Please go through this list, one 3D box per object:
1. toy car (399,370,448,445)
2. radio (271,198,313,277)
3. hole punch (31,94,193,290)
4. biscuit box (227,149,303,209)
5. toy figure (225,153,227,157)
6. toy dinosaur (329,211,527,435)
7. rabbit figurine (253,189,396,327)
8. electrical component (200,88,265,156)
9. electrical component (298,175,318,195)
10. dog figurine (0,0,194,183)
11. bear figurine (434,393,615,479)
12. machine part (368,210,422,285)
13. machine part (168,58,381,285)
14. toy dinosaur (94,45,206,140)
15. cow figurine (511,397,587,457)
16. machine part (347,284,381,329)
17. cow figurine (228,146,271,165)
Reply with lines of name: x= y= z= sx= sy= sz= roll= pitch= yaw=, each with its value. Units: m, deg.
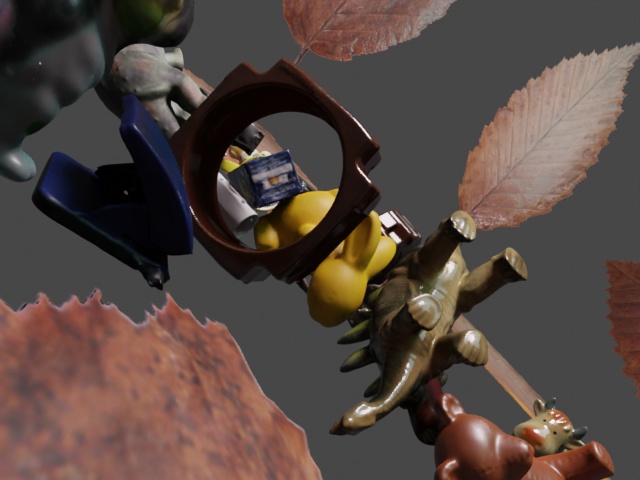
toy car: x=0.126 y=0.184 z=0.670 sx=0.089 sy=0.053 sz=0.202 roll=47 pitch=12 yaw=-9
radio: x=-0.002 y=-0.003 z=0.918 sx=0.131 sy=0.073 sz=0.229 roll=45 pitch=9 yaw=12
hole punch: x=-0.141 y=-0.043 z=0.421 sx=0.115 sy=0.092 sz=0.142 roll=43 pitch=4 yaw=-32
biscuit box: x=-0.082 y=-0.080 z=0.745 sx=0.203 sy=0.063 sz=0.059 roll=-171 pitch=-119 yaw=-74
toy figure: x=-0.195 y=-0.184 z=0.969 sx=0.064 sy=0.058 sz=0.155 roll=36 pitch=15 yaw=-21
toy dinosaur: x=0.121 y=0.059 z=0.612 sx=0.105 sy=0.198 sz=0.471 roll=48 pitch=42 yaw=1
rabbit figurine: x=0.015 y=0.027 z=0.685 sx=0.121 sy=0.162 sz=0.173 roll=53 pitch=16 yaw=-50
electrical component: x=-0.149 y=-0.186 z=0.841 sx=0.075 sy=0.047 sz=0.119 roll=47 pitch=15 yaw=33
electrical component: x=-0.021 y=-0.079 z=0.881 sx=0.063 sy=0.021 sz=0.094 roll=40 pitch=9 yaw=-24
dog figurine: x=-0.186 y=-0.163 z=0.346 sx=0.191 sy=0.219 sz=0.109 roll=36 pitch=8 yaw=-48
bear figurine: x=0.207 y=0.236 z=0.548 sx=0.195 sy=0.132 sz=0.120 roll=47 pitch=36 yaw=-26
machine part: x=0.078 y=0.031 z=0.819 sx=0.056 sy=0.179 sz=0.179 roll=50 pitch=10 yaw=17
machine part: x=-0.050 y=-0.069 z=0.573 sx=0.201 sy=0.201 sz=0.087 roll=46 pitch=6 yaw=16
toy dinosaur: x=-0.249 y=-0.228 z=0.725 sx=0.192 sy=0.131 sz=0.405 roll=-8 pitch=57 yaw=-34
cow figurine: x=0.332 y=0.306 z=0.789 sx=0.194 sy=0.127 sz=0.086 roll=38 pitch=7 yaw=-48
machine part: x=0.098 y=0.109 z=0.829 sx=0.079 sy=0.079 sz=0.243 roll=46 pitch=9 yaw=17
cow figurine: x=-0.112 y=-0.128 z=1.066 sx=0.167 sy=0.068 sz=0.098 roll=36 pitch=17 yaw=-39
